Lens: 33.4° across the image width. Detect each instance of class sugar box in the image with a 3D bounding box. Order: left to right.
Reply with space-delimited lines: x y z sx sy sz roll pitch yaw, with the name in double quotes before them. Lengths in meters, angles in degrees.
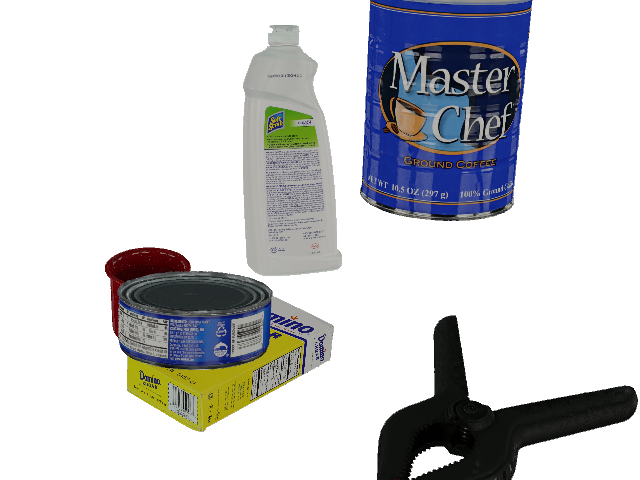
"sugar box" -0.078 0.104 0.961 0.093 0.048 0.175 23 32 33

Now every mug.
"mug" -0.199 0.060 1.192 0.093 0.081 0.117 -20 35 -39

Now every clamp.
"clamp" 0.099 0.125 0.749 0.209 0.036 0.165 -28 39 -36

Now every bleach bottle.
"bleach bottle" -0.029 -0.093 1.094 0.102 0.251 0.068 -5 16 -20

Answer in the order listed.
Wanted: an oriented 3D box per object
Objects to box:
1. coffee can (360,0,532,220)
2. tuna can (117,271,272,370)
"coffee can" 0.079 -0.095 0.685 0.103 0.140 0.103 2 20 -1
"tuna can" -0.070 0.044 0.596 0.086 0.034 0.086 2 12 -1
